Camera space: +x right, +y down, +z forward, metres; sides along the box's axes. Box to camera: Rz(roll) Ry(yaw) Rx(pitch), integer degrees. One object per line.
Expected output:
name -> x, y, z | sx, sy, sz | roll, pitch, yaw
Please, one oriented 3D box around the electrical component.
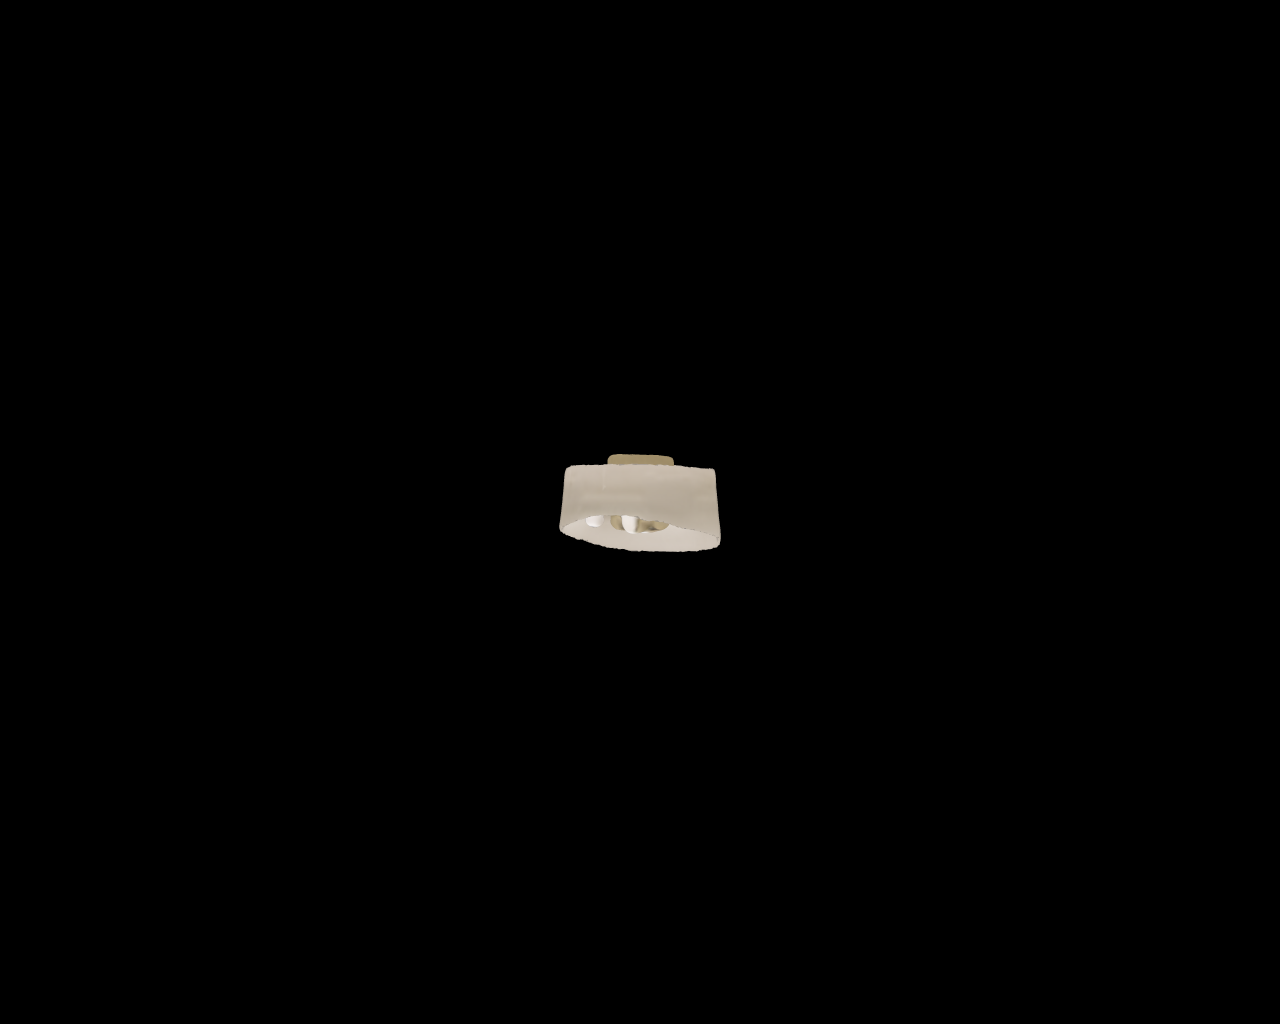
electrical component -> 0.001, -0.003, 0.650 | 0.099, 0.064, 0.099 | 0, 0, 0
